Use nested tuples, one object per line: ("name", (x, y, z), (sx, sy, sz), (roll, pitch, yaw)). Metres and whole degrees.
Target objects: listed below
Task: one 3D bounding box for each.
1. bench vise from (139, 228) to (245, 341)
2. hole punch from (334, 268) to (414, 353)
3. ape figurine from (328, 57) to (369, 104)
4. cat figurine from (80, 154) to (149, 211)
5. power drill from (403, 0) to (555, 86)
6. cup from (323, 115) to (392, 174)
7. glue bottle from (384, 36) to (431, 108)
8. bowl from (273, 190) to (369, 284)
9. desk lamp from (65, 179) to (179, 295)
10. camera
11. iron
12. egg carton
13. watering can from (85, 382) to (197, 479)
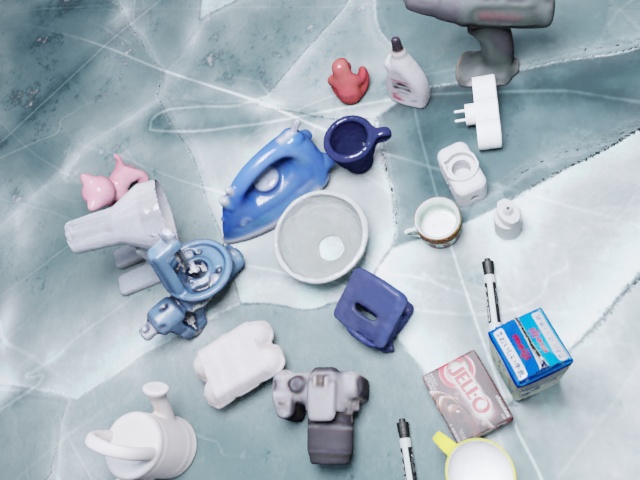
("bench vise", (-0.227, 0.077, 0.944), (0.121, 0.220, 0.207), (17, 76, 23))
("hole punch", (0.083, 0.112, 0.902), (0.108, 0.091, 0.101), (32, 82, 26))
("ape figurine", (0.049, -0.306, 1.074), (0.077, 0.092, 0.076), (6, 72, 20))
("cat figurine", (-0.418, -0.110, 1.135), (0.067, 0.118, 0.128), (23, 78, 24))
("power drill", (0.265, -0.347, 0.954), (0.229, 0.209, 0.075), (2, 70, 19))
("cup", (0.074, -0.162, 1.009), (0.117, 0.095, 0.091), (-12, 67, 14))
("glue bottle", (0.144, -0.294, 0.993), (0.078, 0.173, 0.037), (19, 77, 24))
("bowl", (0.009, 0.003, 0.977), (0.167, 0.075, 0.167), (-6, 68, 16))
("desk lamp", (-0.324, -0.001, 1.009), (0.203, 0.214, 0.118), (-23, 64, 8))
("camera", (-0.003, 0.266, 0.865), (0.143, 0.101, 0.137), (-5, 68, 16))
("iron", (-0.100, -0.103, 1.016), (0.258, 0.142, 0.118), (-43, 63, -1))
("egg carton", (-0.134, 0.203, 0.949), (0.150, 0.069, 0.107), (-33, 63, 4))
("watering can", (-0.280, 0.310, 0.886), (0.100, 0.194, 0.173), (-7, 68, 15))
